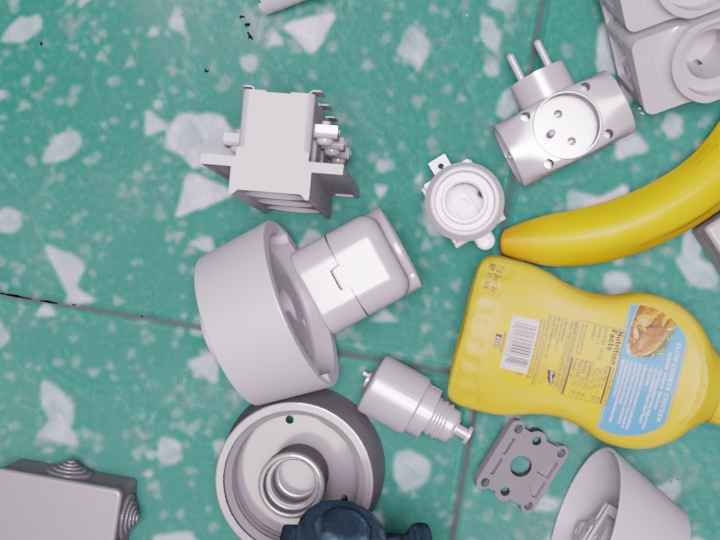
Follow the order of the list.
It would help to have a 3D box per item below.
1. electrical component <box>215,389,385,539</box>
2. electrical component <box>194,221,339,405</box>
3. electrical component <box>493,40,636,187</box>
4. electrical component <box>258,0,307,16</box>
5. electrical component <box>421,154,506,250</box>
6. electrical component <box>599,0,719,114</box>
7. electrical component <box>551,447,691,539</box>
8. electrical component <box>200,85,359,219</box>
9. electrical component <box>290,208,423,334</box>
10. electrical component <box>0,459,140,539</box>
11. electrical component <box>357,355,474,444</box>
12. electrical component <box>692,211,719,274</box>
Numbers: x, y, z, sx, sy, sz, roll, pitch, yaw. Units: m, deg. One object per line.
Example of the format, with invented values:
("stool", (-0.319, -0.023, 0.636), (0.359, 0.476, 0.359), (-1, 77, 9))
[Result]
("electrical component", (-0.040, 0.130, 0.679), (0.108, 0.060, 0.108), (0, 91, 4))
("electrical component", (-0.062, 0.031, 0.659), (0.060, 0.108, 0.108), (-22, 89, 10))
("electrical component", (0.119, -0.104, 0.672), (0.077, 0.044, 0.079), (-26, 89, 4))
("electrical component", (-0.045, -0.187, 0.687), (0.046, 0.040, 0.040), (-20, 89, 10))
("electrical component", (0.065, -0.042, 0.671), (0.048, 0.055, 0.066), (-31, 88, 4))
("electrical component", (0.240, -0.175, 0.631), (0.186, 0.060, 0.105), (-20, 121, 4))
("electrical component", (0.150, 0.166, 0.648), (0.064, 0.099, 0.099), (35, 93, -3))
("electrical component", (-0.043, -0.068, 0.646), (0.079, 0.121, 0.063), (5, 88, 4))
("electrical component", (0.000, 0.000, 0.657), (0.059, 0.095, 0.053), (-29, 88, 4))
("electrical component", (-0.196, 0.173, 0.696), (0.100, 0.048, 0.099), (9, 91, 4))
("electrical component", (0.035, 0.086, 0.682), (0.078, 0.040, 0.040), (29, 93, 4))
("electrical component", (0.245, -0.011, 0.647), (0.047, 0.077, 0.065), (-33, 88, 4))
